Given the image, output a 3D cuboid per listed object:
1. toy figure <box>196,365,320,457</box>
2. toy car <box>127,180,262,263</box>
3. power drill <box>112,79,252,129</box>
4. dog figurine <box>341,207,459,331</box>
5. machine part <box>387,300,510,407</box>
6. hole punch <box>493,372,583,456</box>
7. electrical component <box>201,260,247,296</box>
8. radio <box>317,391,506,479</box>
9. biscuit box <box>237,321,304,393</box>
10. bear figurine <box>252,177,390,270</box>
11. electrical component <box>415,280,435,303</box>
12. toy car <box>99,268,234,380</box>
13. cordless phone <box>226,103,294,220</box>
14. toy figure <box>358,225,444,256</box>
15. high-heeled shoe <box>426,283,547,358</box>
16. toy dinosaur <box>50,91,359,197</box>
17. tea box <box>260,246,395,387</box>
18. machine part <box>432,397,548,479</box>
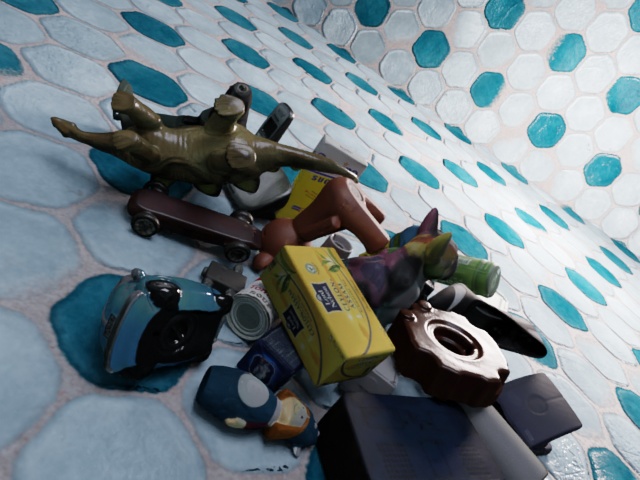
[{"bbox_3d":[-0.062,0.190,0.601,0.154,0.058,0.064,29,66,-16],"label":"toy figure"},{"bbox_3d":[-0.184,-0.023,0.800,0.202,0.053,0.089,19,36,-21],"label":"toy car"},{"bbox_3d":[-0.226,-0.200,0.882,0.207,0.232,0.086,6,65,-14],"label":"power drill"},{"bbox_3d":[0.113,0.042,0.855,0.191,0.219,0.109,24,26,-22],"label":"dog figurine"},{"bbox_3d":[0.184,0.160,0.775,0.179,0.056,0.179,19,24,-9],"label":"machine part"},{"bbox_3d":[0.343,0.283,0.875,0.115,0.092,0.142,8,41,-36],"label":"hole punch"},{"bbox_3d":[-0.137,0.057,0.760,0.063,0.021,0.094,29,29,-11],"label":"electrical component"},{"bbox_3d":[0.109,0.263,0.660,0.229,0.073,0.131,16,32,-36],"label":"radio"},{"bbox_3d":[-0.024,0.132,0.727,0.063,0.059,0.202,44,28,11],"label":"biscuit box"},{"bbox_3d":[-0.005,-0.006,0.852,0.132,0.196,0.120,43,20,-19],"label":"bear figurine"},{"bbox_3d":[0.173,0.096,0.992,0.048,0.074,0.119,36,30,-1],"label":"electrical component"},{"bbox_3d":[-0.179,0.080,0.596,0.103,0.109,0.161,31,13,29],"label":"toy car"},{"bbox_3d":[-0.085,-0.139,0.952,0.088,0.184,0.147,14,33,-43],"label":"cordless phone"},{"bbox_3d":[0.150,0.026,0.970,0.089,0.180,0.082,-22,80,-45],"label":"toy figure"},{"bbox_3d":[0.281,0.149,0.899,0.248,0.086,0.145,9,27,-47],"label":"high-heeled shoe"},{"bbox_3d":[-0.150,-0.131,0.809,0.471,0.198,0.105,7,78,-11],"label":"toy dinosaur"},{"bbox_3d":[0.007,0.091,0.683,0.098,0.068,0.170,3,48,-48],"label":"tea box"},{"bbox_3d":[0.234,0.281,0.764,0.079,0.079,0.243,-4,47,-51],"label":"machine part"}]
